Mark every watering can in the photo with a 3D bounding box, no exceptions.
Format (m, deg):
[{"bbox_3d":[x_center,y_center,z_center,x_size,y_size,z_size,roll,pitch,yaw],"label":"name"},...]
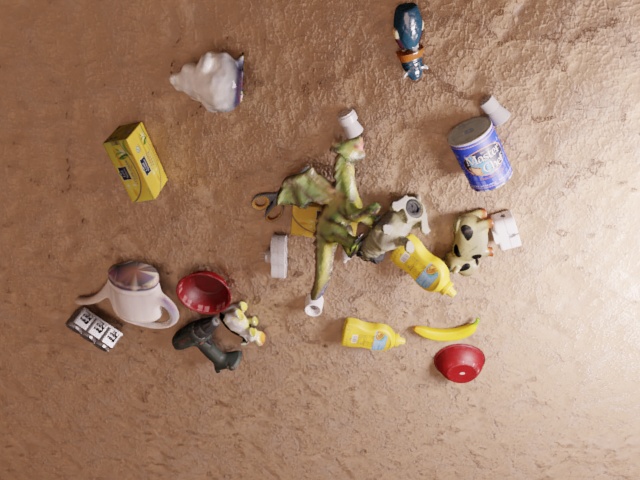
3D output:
[{"bbox_3d":[-0.581,0.161,1.520,0.348,0.106,0.219,13,126,8],"label":"watering can"}]

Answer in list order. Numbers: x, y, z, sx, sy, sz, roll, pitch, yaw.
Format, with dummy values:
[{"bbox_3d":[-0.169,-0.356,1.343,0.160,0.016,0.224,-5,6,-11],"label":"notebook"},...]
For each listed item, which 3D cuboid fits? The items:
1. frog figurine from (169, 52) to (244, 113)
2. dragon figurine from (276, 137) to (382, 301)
[{"bbox_3d":[-0.246,-0.343,1.115,0.159,0.125,0.134,0,146,-9],"label":"frog figurine"},{"bbox_3d":[0.004,-0.063,1.242,0.243,0.123,0.405,37,109,7],"label":"dragon figurine"}]
